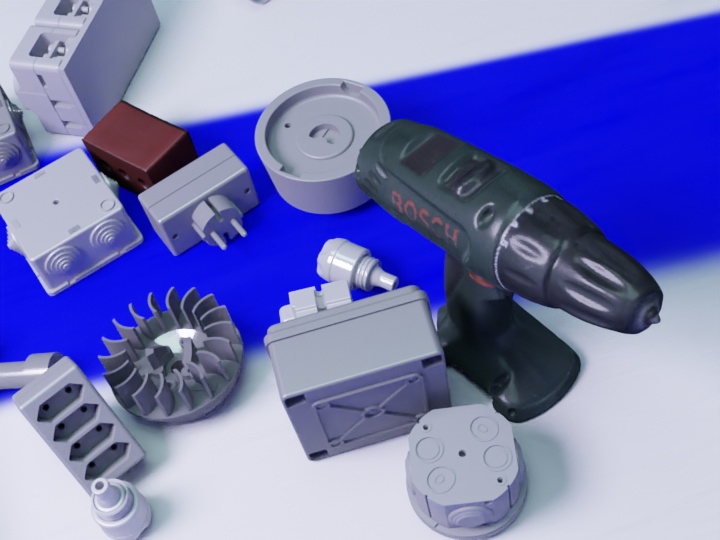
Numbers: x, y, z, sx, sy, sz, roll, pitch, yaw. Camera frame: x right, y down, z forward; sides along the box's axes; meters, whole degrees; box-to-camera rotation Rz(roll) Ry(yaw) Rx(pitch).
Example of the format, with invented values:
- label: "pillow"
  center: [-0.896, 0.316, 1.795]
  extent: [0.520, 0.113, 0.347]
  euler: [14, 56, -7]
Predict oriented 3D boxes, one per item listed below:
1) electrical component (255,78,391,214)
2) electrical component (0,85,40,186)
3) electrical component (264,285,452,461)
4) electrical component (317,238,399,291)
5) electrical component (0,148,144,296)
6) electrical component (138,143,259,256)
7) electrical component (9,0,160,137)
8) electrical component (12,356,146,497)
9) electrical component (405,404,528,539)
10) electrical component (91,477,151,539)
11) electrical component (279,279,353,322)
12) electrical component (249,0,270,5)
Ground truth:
- label: "electrical component"
  center: [-0.025, -0.094, 0.865]
  extent: [0.108, 0.060, 0.108]
  euler: [-5, 55, 7]
- label: "electrical component"
  center: [-0.340, -0.115, 0.942]
  extent: [0.100, 0.048, 0.099]
  euler: [-26, 55, -8]
- label: "electrical component"
  center: [0.002, 0.071, 0.716]
  extent: [0.109, 0.108, 0.056]
  euler: [-16, 57, -1]
- label: "electrical component"
  center: [0.000, 0.000, 0.811]
  extent: [0.061, 0.035, 0.035]
  euler: [22, 62, 20]
- label: "electrical component"
  center: [-0.239, -0.041, 0.873]
  extent: [0.100, 0.048, 0.099]
  euler: [-33, 57, -13]
- label: "electrical component"
  center: [-0.118, -0.045, 0.855]
  extent: [0.083, 0.047, 0.075]
  euler: [-34, 57, -13]
- label: "electrical component"
  center: [-0.246, -0.204, 0.962]
  extent: [0.062, 0.089, 0.150]
  euler: [9, 58, 15]
- label: "electrical component"
  center: [-0.201, 0.105, 0.756]
  extent: [0.047, 0.083, 0.076]
  euler: [-39, 20, -17]
- label: "electrical component"
  center: [0.068, 0.130, 0.699]
  extent: [0.080, 0.051, 0.080]
  euler: [-5, 55, 7]
- label: "electrical component"
  center: [-0.163, 0.155, 0.715]
  extent: [0.035, 0.061, 0.035]
  euler: [-5, 55, 7]
- label: "electrical component"
  center: [-0.023, 0.043, 0.777]
  extent: [0.066, 0.048, 0.055]
  euler: [-13, 43, 1]
- label: "electrical component"
  center: [-0.102, -0.301, 1.031]
  extent: [0.079, 0.044, 0.077]
  euler: [-41, 59, -18]
